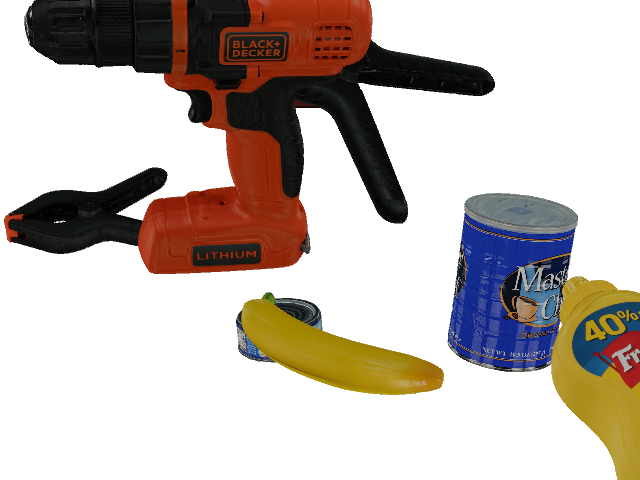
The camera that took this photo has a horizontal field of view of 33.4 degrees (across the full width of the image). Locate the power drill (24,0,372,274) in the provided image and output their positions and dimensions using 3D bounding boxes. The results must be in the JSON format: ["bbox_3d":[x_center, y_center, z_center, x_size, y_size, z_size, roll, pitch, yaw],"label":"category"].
[{"bbox_3d":[-0.069,-0.064,0.614,0.184,0.188,0.057,-2,43,-10],"label":"power drill"}]

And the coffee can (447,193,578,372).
[{"bbox_3d":[0.177,0.037,0.993,0.103,0.140,0.103,4,19,-2],"label":"coffee can"}]

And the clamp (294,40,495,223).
[{"bbox_3d":[0.018,-0.117,0.799,0.210,0.164,0.036,31,-32,-5],"label":"clamp"}]

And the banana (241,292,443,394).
[{"bbox_3d":[0.000,0.079,0.821,0.069,0.037,0.198,-29,37,-36],"label":"banana"}]

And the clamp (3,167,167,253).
[{"bbox_3d":[-0.219,-0.029,1.046,0.171,0.039,0.120,0,34,-9],"label":"clamp"}]

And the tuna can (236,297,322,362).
[{"bbox_3d":[-0.040,0.087,1.056,0.086,0.034,0.086,-4,19,1],"label":"tuna can"}]

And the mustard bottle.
[{"bbox_3d":[0.188,0.081,0.615,0.096,0.058,0.192,-12,35,-9],"label":"mustard bottle"}]

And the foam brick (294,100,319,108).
[{"bbox_3d":[-0.014,-0.168,1.139,0.078,0.051,0.053,-2,12,-19],"label":"foam brick"}]
